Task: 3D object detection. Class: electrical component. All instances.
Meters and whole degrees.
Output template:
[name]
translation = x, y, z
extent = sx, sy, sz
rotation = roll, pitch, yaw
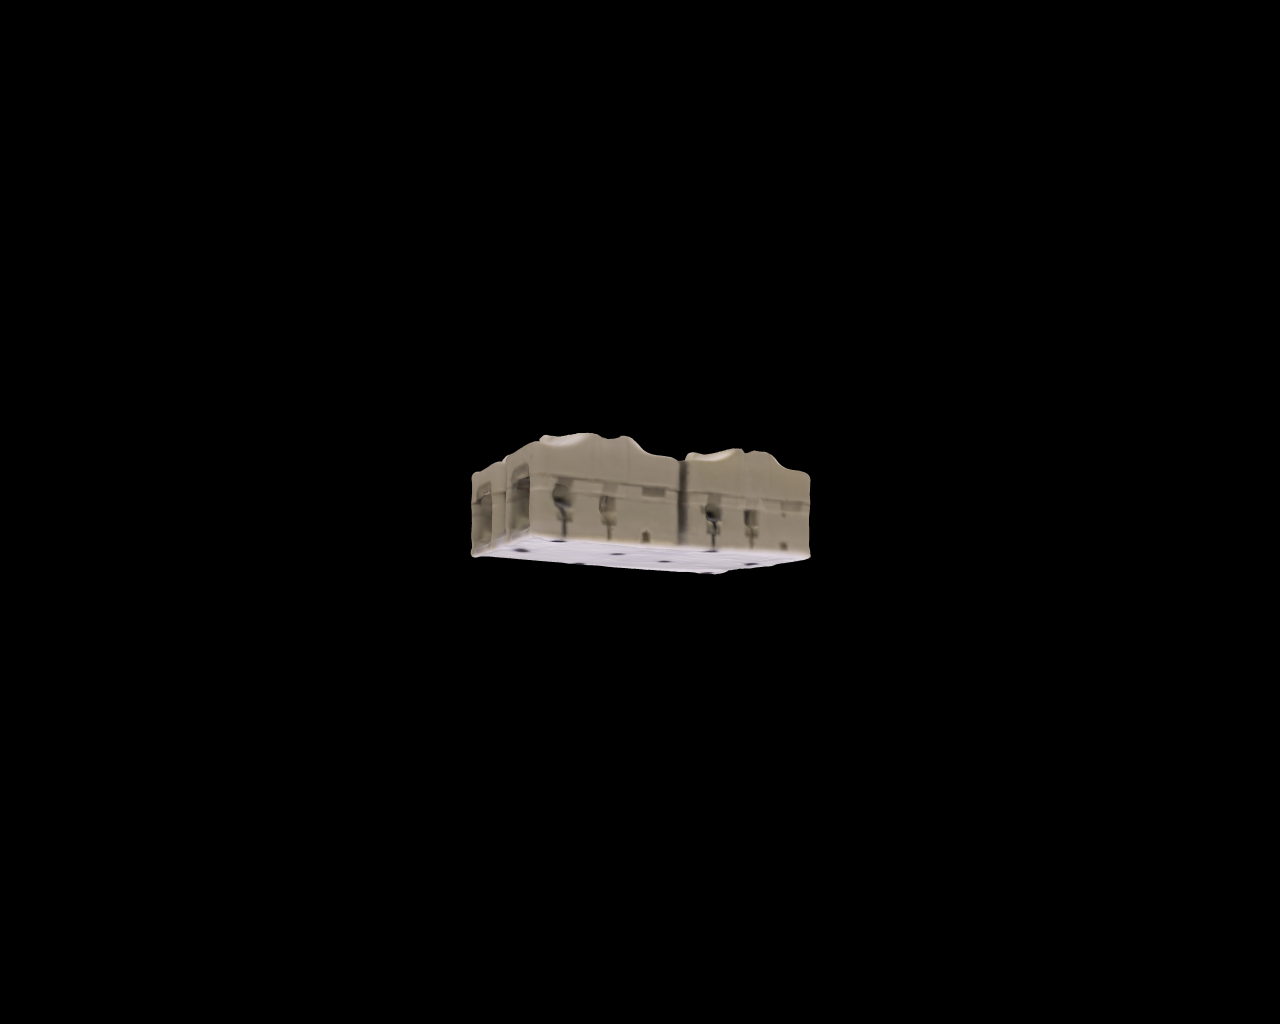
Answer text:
[electrical component]
translation = 0.001, -0.003, 0.650
extent = 0.186, 0.060, 0.105
rotation = 5, -11, -28
